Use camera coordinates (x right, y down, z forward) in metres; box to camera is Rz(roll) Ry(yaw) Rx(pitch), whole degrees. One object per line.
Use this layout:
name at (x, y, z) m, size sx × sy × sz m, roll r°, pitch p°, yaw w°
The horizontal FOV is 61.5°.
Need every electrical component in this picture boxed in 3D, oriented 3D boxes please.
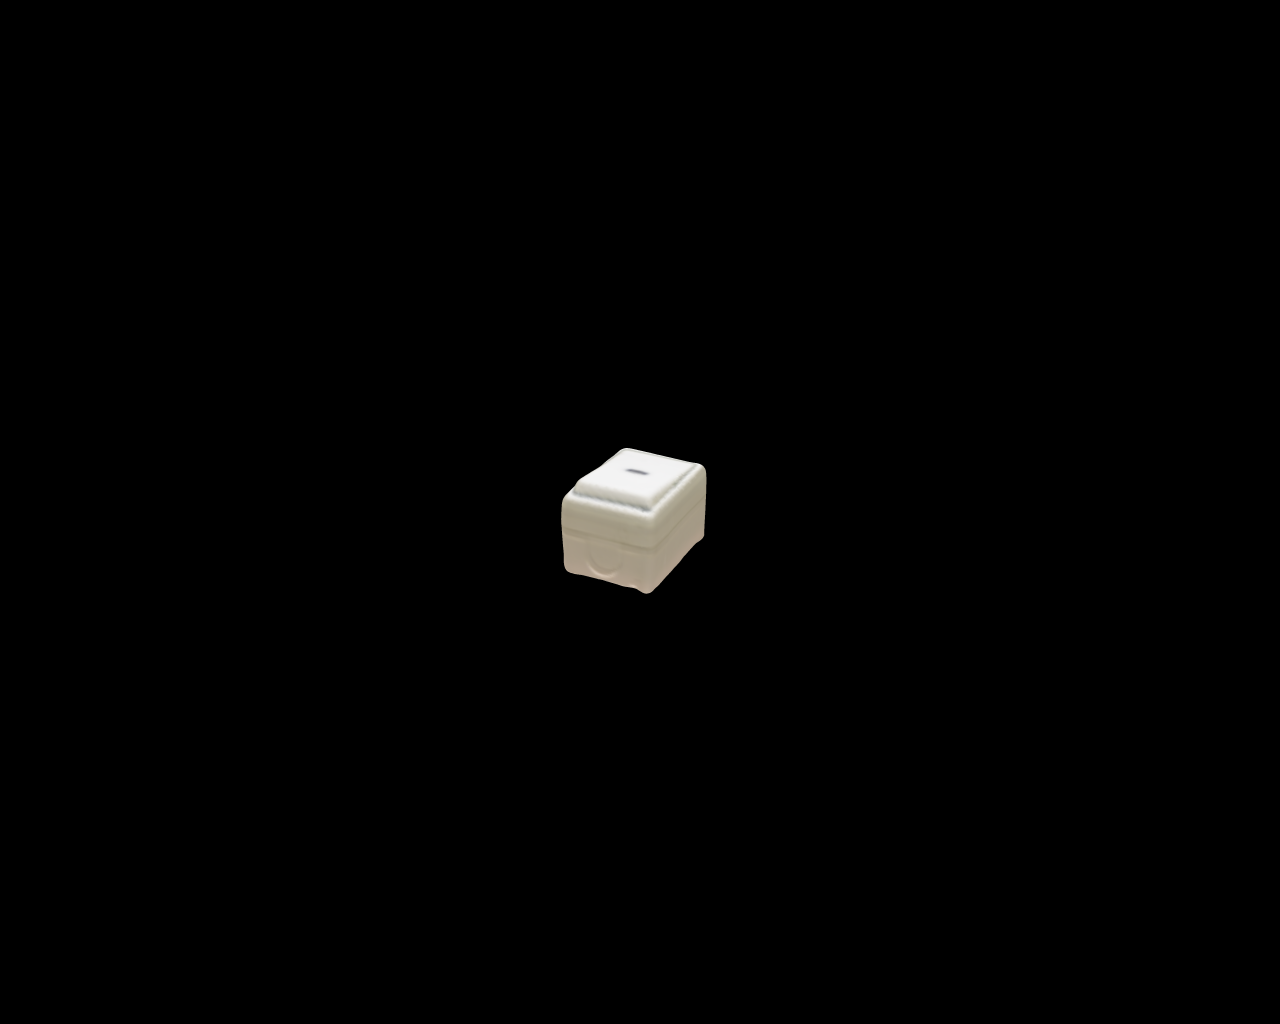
electrical component at (0.001, -0.003, 0.650) m, size 0.062 × 0.061 × 0.096 m, roll 14°, pitch 32°, yaw 24°
